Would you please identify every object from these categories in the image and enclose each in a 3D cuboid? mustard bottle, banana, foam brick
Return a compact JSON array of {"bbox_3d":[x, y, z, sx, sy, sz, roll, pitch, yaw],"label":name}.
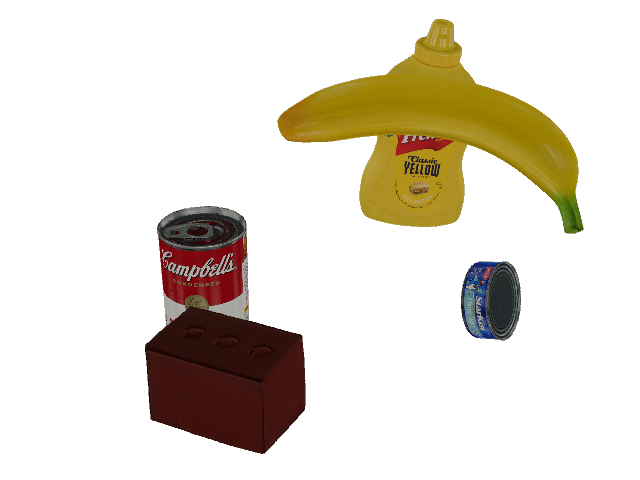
[{"bbox_3d":[0.094,-0.106,0.964,0.096,0.192,0.058,5,31,-5],"label":"mustard bottle"},{"bbox_3d":[0.075,-0.067,0.652,0.198,0.069,0.037,18,-17,5],"label":"banana"},{"bbox_3d":[-0.054,0.079,0.612,0.078,0.051,0.052,12,27,22],"label":"foam brick"}]

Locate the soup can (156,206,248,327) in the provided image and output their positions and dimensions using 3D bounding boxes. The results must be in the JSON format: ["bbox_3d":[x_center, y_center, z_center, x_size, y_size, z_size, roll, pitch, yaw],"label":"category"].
[{"bbox_3d":[-0.090,0.033,0.831,0.068,0.102,0.068,0,28,0],"label":"soup can"}]

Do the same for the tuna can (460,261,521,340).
[{"bbox_3d":[0.186,0.065,1.163,0.034,0.086,0.086,1,0,34],"label":"tuna can"}]
